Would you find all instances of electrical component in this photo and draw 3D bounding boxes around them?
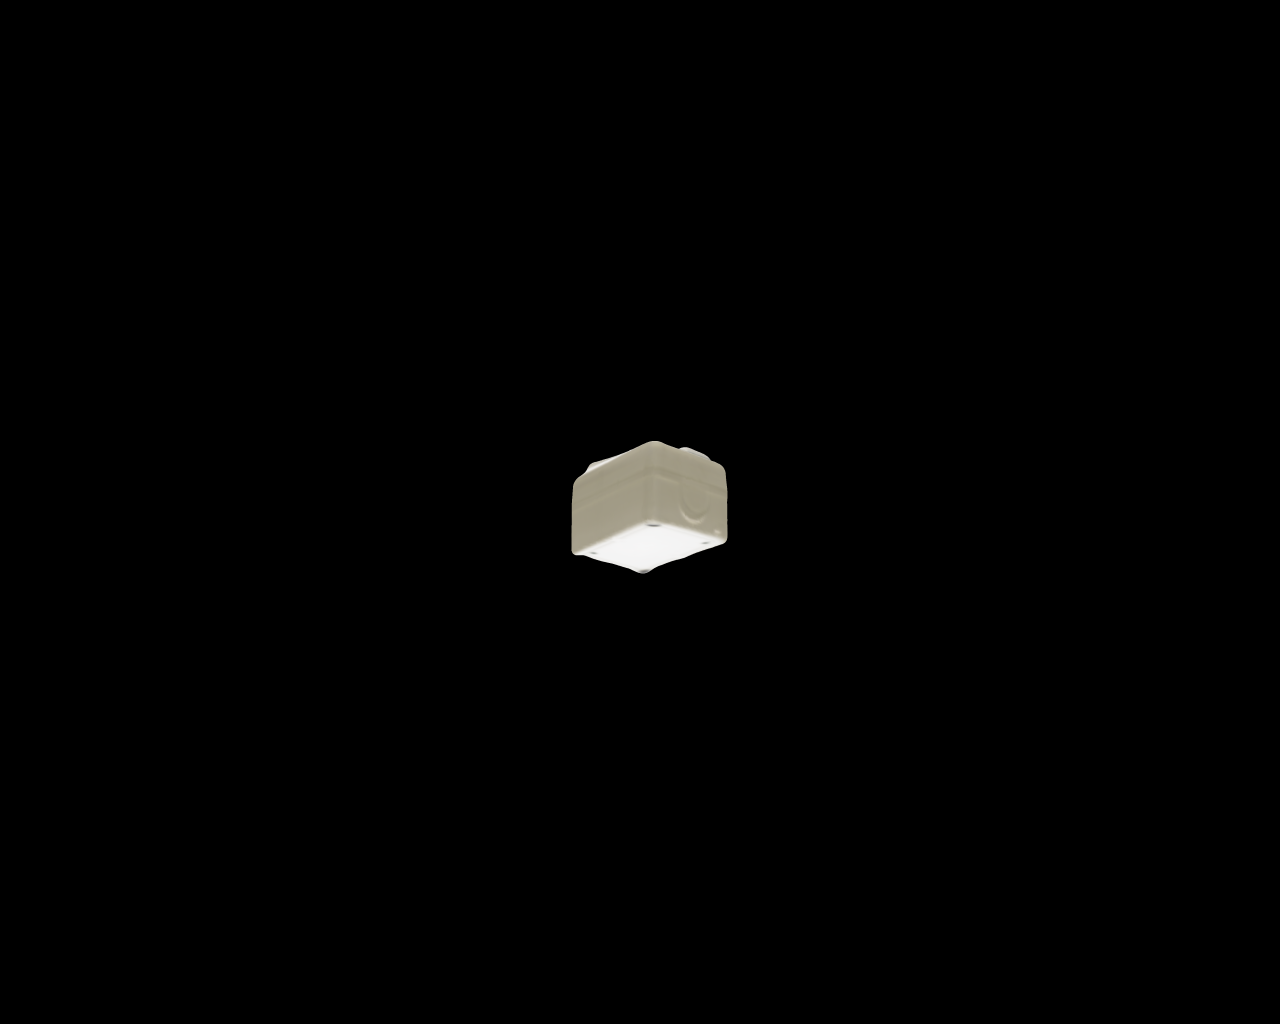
[{"bbox_3d":[0.001,-0.003,0.650,0.062,0.061,0.096,17,-27,-37],"label":"electrical component"}]
